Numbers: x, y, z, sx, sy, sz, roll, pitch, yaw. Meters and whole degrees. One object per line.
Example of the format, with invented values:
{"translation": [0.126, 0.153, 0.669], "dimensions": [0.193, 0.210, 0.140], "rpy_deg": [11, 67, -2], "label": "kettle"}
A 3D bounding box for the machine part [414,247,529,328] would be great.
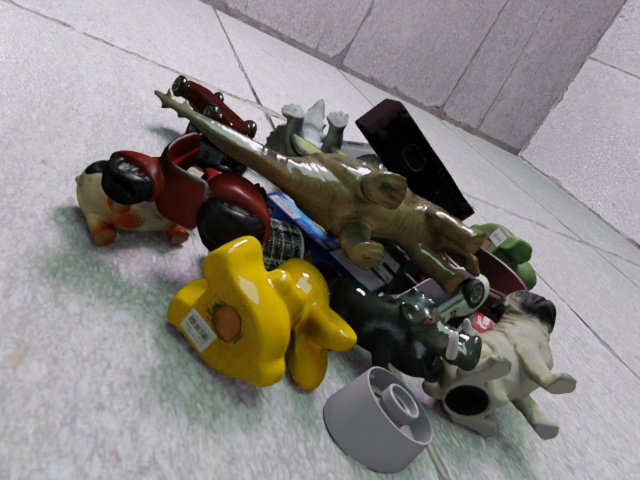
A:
{"translation": [0.255, 0.073, 0.918], "dimensions": [0.201, 0.087, 0.201], "rpy_deg": [25, 22, -9], "label": "machine part"}

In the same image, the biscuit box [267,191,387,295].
{"translation": [-0.008, 0.018, 0.732], "dimensions": [0.203, 0.062, 0.059], "rpy_deg": [43, 27, 17], "label": "biscuit box"}

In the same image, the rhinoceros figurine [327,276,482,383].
{"translation": [0.087, 0.101, 0.610], "dimensions": [0.191, 0.112, 0.073], "rpy_deg": [21, 16, 28], "label": "rhinoceros figurine"}

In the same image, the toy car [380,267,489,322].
{"translation": [0.150, 0.089, 0.733], "dimensions": [0.202, 0.056, 0.074], "rpy_deg": [-24, 33, -31], "label": "toy car"}

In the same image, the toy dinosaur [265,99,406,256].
{"translation": [0.011, -0.090, 0.901], "dimensions": [0.131, 0.192, 0.405], "rpy_deg": [-12, 59, -18], "label": "toy dinosaur"}

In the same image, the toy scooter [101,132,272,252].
{"translation": [-0.130, -0.062, 0.588], "dimensions": [0.184, 0.075, 0.135], "rpy_deg": [25, 35, -7], "label": "toy scooter"}

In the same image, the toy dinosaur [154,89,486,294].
{"translation": [0.034, -0.049, 0.634], "dimensions": [0.471, 0.105, 0.199], "rpy_deg": [26, 11, -33], "label": "toy dinosaur"}

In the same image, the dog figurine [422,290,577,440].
{"translation": [0.216, 0.134, 0.676], "dimensions": [0.172, 0.121, 0.191], "rpy_deg": [13, 32, 0], "label": "dog figurine"}

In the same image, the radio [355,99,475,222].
{"translation": [0.155, -0.120, 0.885], "dimensions": [0.229, 0.073, 0.131], "rpy_deg": [51, 6, -13], "label": "radio"}

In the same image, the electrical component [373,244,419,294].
{"translation": [0.123, 0.047, 0.832], "dimensions": [0.047, 0.074, 0.119], "rpy_deg": [1, 33, -46], "label": "electrical component"}

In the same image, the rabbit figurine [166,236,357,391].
{"translation": [-0.038, 0.067, 0.550], "dimensions": [0.162, 0.122, 0.173], "rpy_deg": [40, 24, 13], "label": "rabbit figurine"}

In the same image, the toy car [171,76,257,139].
{"translation": [-0.179, -0.213, 0.892], "dimensions": [0.089, 0.053, 0.202], "rpy_deg": [19, 20, -46], "label": "toy car"}

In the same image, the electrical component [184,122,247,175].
{"translation": [-0.173, -0.158, 0.927], "dimensions": [0.115, 0.058, 0.134], "rpy_deg": [28, 23, 0], "label": "electrical component"}

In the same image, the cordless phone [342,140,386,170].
{"translation": [0.055, -0.106, 1.058], "dimensions": [0.147, 0.088, 0.184], "rpy_deg": [10, 54, 15], "label": "cordless phone"}

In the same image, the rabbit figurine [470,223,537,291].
{"translation": [0.372, 0.048, 1.111], "dimensions": [0.170, 0.121, 0.159], "rpy_deg": [37, 10, -31], "label": "rabbit figurine"}

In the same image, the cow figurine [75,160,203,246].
{"translation": [-0.203, -0.059, 0.665], "dimensions": [0.195, 0.085, 0.127], "rpy_deg": [-4, 46, -51], "label": "cow figurine"}
